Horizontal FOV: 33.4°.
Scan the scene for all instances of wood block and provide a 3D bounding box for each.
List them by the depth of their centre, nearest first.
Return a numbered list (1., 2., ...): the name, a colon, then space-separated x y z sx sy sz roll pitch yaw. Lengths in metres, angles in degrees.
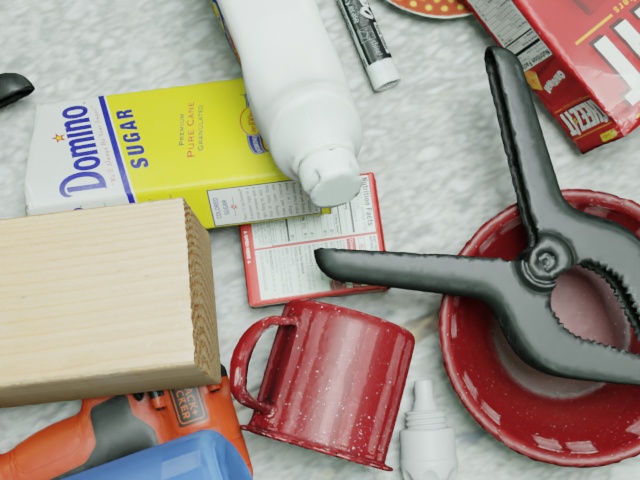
1. wood block: -0.164 0.042 0.583 0.206 0.090 0.091 -7 76 2

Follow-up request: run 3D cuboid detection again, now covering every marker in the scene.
1. marker: 0.021 -0.154 0.684 0.020 0.020 0.121 -22 84 -1

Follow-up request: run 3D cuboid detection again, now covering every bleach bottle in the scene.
1. bleach bottle: -0.030 -0.129 0.596 0.068 0.102 0.251 -19 58 -2

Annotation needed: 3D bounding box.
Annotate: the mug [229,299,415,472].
1. mug: -0.001 0.080 0.621 0.117 0.093 0.081 22 78 -31

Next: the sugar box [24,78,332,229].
1. sugar box: -0.085 -0.050 0.644 0.176 0.048 0.093 -6 48 -2

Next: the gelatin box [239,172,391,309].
1. gelatin box: -0.004 0.001 0.664 0.089 0.030 0.073 -8 83 1

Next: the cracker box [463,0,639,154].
1. cracker box: 0.165 -0.187 0.638 0.164 0.072 0.213 -39 92 -8

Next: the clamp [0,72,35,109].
1. clamp: -0.259 -0.063 0.669 0.171 0.039 0.120 17 89 3

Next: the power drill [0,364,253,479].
1. power drill: -0.149 0.090 0.646 0.187 0.057 0.184 -19 81 0

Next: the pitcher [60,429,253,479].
1. pitcher: -0.141 0.202 0.559 0.243 0.149 0.145 -22 47 1

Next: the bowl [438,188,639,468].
1. bowl: 0.150 0.053 0.642 0.162 0.055 0.162 0 85 2

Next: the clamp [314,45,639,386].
1. clamp: 0.125 0.002 0.600 0.210 0.036 0.164 33 87 2
